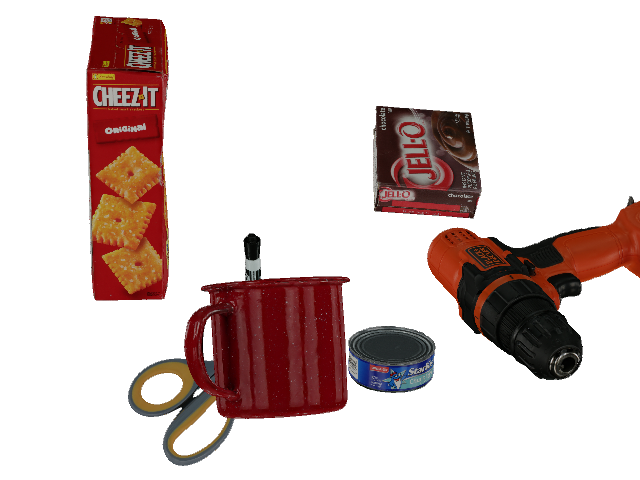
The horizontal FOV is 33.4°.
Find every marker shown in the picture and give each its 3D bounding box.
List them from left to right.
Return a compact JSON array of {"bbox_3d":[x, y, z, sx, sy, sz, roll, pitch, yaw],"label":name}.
[{"bbox_3d":[-0.075,0.045,1.199,0.020,0.121,0.020,0,32,0],"label":"marker"}]

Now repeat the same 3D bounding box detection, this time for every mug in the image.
[{"bbox_3d":[-0.034,0.066,0.654,0.093,0.081,0.117,-8,-7,42],"label":"mug"}]

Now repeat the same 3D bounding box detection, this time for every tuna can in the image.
[{"bbox_3d":[0.070,0.117,1.054,0.086,0.034,0.086,1,20,0],"label":"tuna can"}]

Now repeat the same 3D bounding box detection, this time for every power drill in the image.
[{"bbox_3d":[0.191,0.029,0.771,0.187,0.057,0.184,-10,28,-16],"label":"power drill"}]

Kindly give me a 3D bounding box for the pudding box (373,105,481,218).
[{"bbox_3d":[0.092,-0.071,0.955,0.090,0.039,0.113,5,43,-3],"label":"pudding box"}]

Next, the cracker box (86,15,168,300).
[{"bbox_3d":[-0.172,-0.077,0.964,0.072,0.214,0.164,0,27,-10],"label":"cracker box"}]

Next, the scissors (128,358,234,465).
[{"bbox_3d":[-0.077,0.091,0.866,0.096,0.201,0.016,27,-33,11],"label":"scissors"}]
